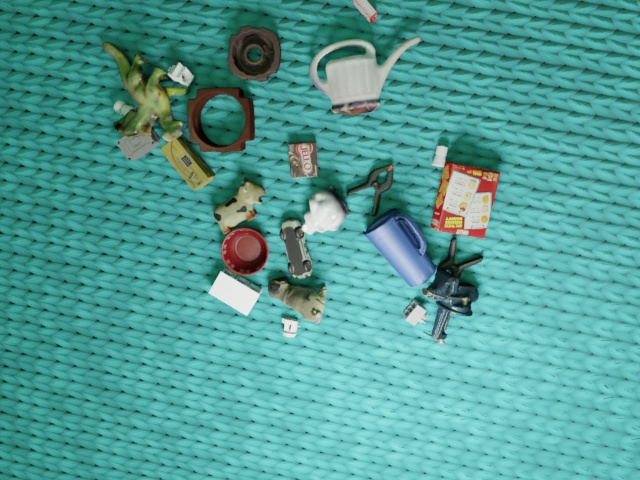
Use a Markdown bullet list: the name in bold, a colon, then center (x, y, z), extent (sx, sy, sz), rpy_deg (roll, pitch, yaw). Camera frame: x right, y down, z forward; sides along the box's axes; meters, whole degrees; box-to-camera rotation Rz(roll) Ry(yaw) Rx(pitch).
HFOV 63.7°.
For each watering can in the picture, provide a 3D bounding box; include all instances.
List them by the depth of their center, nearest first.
- **watering can**: center (0.142, -0.502, 1.571), extent (0.347, 0.105, 0.222), rpy_deg (-7, 100, 6)

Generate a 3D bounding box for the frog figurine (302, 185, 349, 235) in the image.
- **frog figurine**: center (0.005, -0.083, 1.646), extent (0.159, 0.124, 0.135), rpy_deg (-36, 115, -1)

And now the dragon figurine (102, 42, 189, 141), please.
- **dragon figurine**: center (-0.576, -0.443, 1.623), extent (0.412, 0.121, 0.243), rpy_deg (30, 90, 15)
